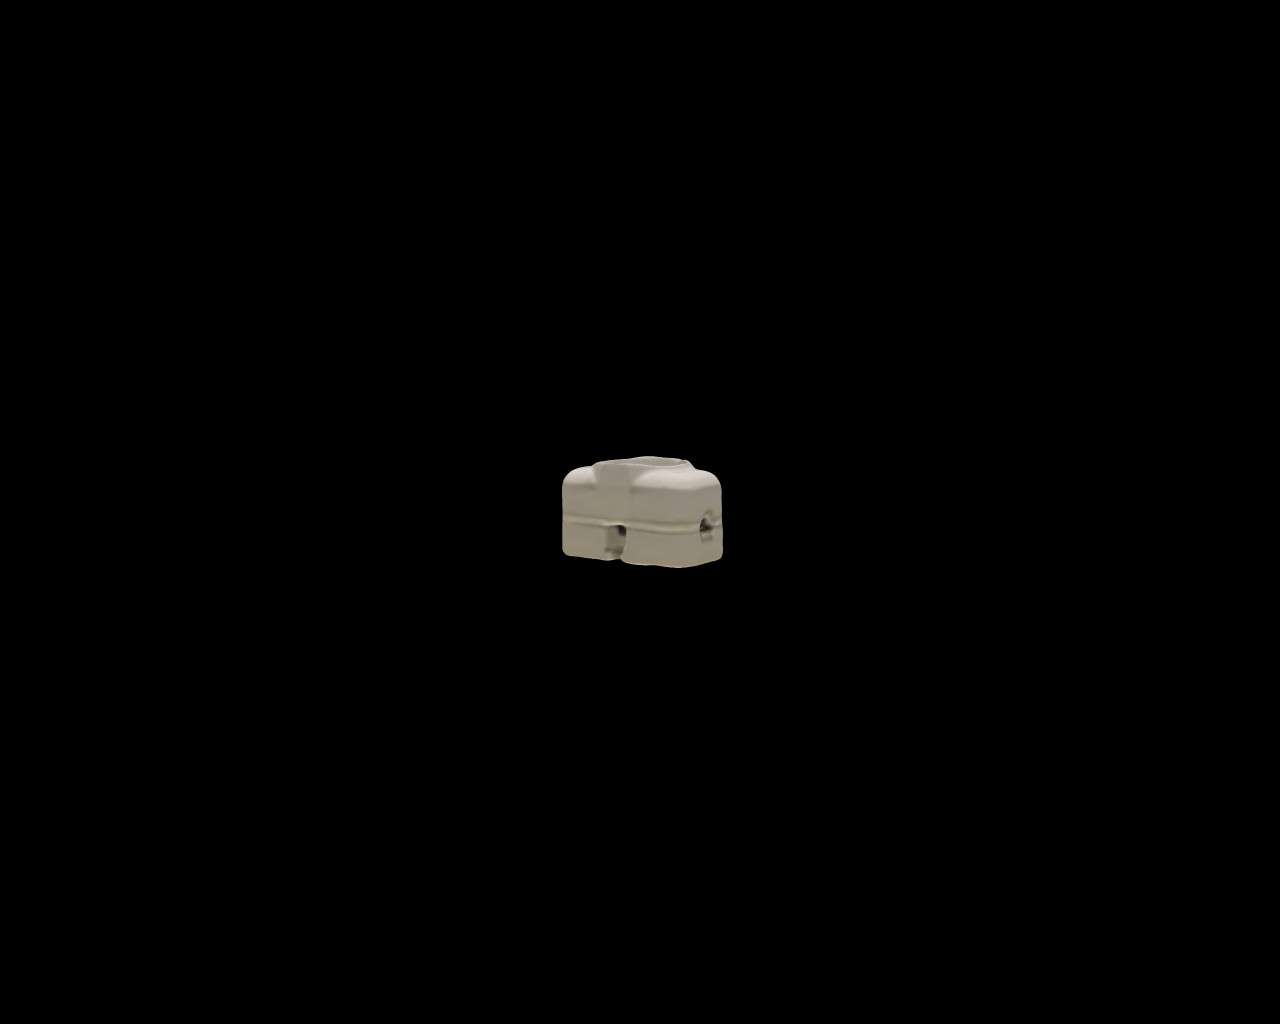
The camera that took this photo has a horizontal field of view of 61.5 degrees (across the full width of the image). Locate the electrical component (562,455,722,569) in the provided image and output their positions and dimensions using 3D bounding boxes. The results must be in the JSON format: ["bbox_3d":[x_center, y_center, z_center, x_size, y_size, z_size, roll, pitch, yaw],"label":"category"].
[{"bbox_3d":[0.001,-0.003,0.650,0.095,0.059,0.054,6,9,36],"label":"electrical component"}]
